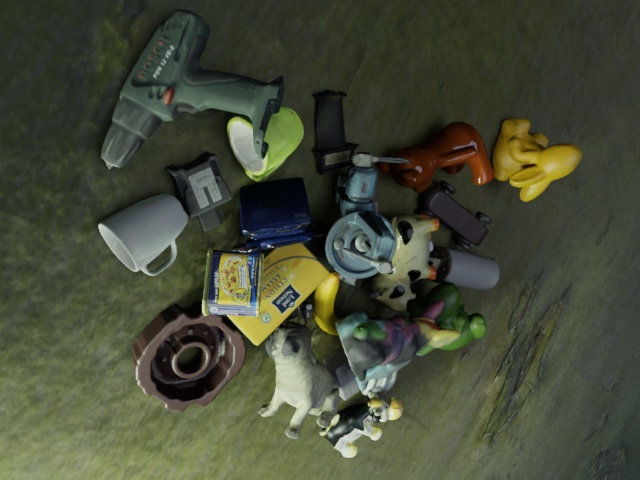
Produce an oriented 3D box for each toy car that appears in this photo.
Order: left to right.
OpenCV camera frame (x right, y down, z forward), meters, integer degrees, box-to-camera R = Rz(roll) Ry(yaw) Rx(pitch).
[{"bbox_3d":[0.134,0.234,1.117,0.073,0.056,0.201,5,103,-36],"label":"toy car"},{"bbox_3d":[0.282,-0.048,1.125,0.202,0.053,0.089,30,96,-35],"label":"toy car"}]

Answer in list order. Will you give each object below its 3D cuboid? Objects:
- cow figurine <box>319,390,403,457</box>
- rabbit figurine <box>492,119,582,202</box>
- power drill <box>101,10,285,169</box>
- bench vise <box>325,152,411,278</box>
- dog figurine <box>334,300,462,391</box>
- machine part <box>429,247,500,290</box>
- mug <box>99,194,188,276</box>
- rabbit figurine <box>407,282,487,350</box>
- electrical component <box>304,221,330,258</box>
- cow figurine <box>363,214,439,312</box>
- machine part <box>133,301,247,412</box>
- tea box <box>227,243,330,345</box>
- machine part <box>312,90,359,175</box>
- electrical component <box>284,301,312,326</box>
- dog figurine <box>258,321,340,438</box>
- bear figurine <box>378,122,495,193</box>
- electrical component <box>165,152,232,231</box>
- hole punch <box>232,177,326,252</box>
[{"bbox_3d":[0.083,0.361,1.095,0.167,0.068,0.098,-40,119,9],"label":"cow figurine"},{"bbox_3d":[0.451,-0.169,1.125,0.121,0.173,0.162,40,78,-40],"label":"rabbit figurine"},{"bbox_3d":[-0.162,-0.175,0.722,0.207,0.086,0.232,19,86,5],"label":"power drill"},{"bbox_3d":[0.077,-0.024,0.872,0.129,0.241,0.223,13,108,-15],"label":"bench vise"},{"bbox_3d":[0.148,0.175,0.997,0.219,0.109,0.191,-23,143,-4],"label":"dog figurine"},{"bbox_3d":[0.311,0.063,1.167,0.243,0.079,0.079,11,99,-35],"label":"machine part"},{"bbox_3d":[-0.239,-0.009,0.768,0.107,0.081,0.109,-42,120,-26],"label":"mug"},{"bbox_3d":[0.253,0.152,1.137,0.159,0.121,0.170,-26,136,-1],"label":"rabbit figurine"},{"bbox_3d":[-0.002,-0.003,0.966,0.094,0.021,0.063,18,94,-36],"label":"electrical component"},{"bbox_3d":[0.155,0.046,1.034,0.127,0.085,0.194,0,105,-9],"label":"cow figurine"},{"bbox_3d":[-0.212,0.186,0.867,0.179,0.056,0.179,-11,112,-30],"label":"machine part"},{"bbox_3d":[-0.078,0.082,0.891,0.098,0.068,0.169,45,74,-1],"label":"tea box"},{"bbox_3d":[0.024,-0.185,0.914,0.084,0.039,0.138,-17,117,-20],"label":"machine part"},{"bbox_3d":[-0.060,0.121,0.954,0.102,0.045,0.078,-11,113,-31],"label":"electrical component"},{"bbox_3d":[-0.019,0.226,0.956,0.172,0.121,0.190,-15,119,-56],"label":"dog figurine"},{"bbox_3d":[0.217,-0.136,1.012,0.196,0.120,0.131,-35,126,-18],"label":"bear figurine"},{"bbox_3d":[-0.177,-0.066,0.811,0.075,0.048,0.119,-25,117,-25],"label":"electrical component"},{"bbox_3d":[-0.068,-0.040,0.837,0.142,0.116,0.092,-7,108,-4],"label":"hole punch"}]
